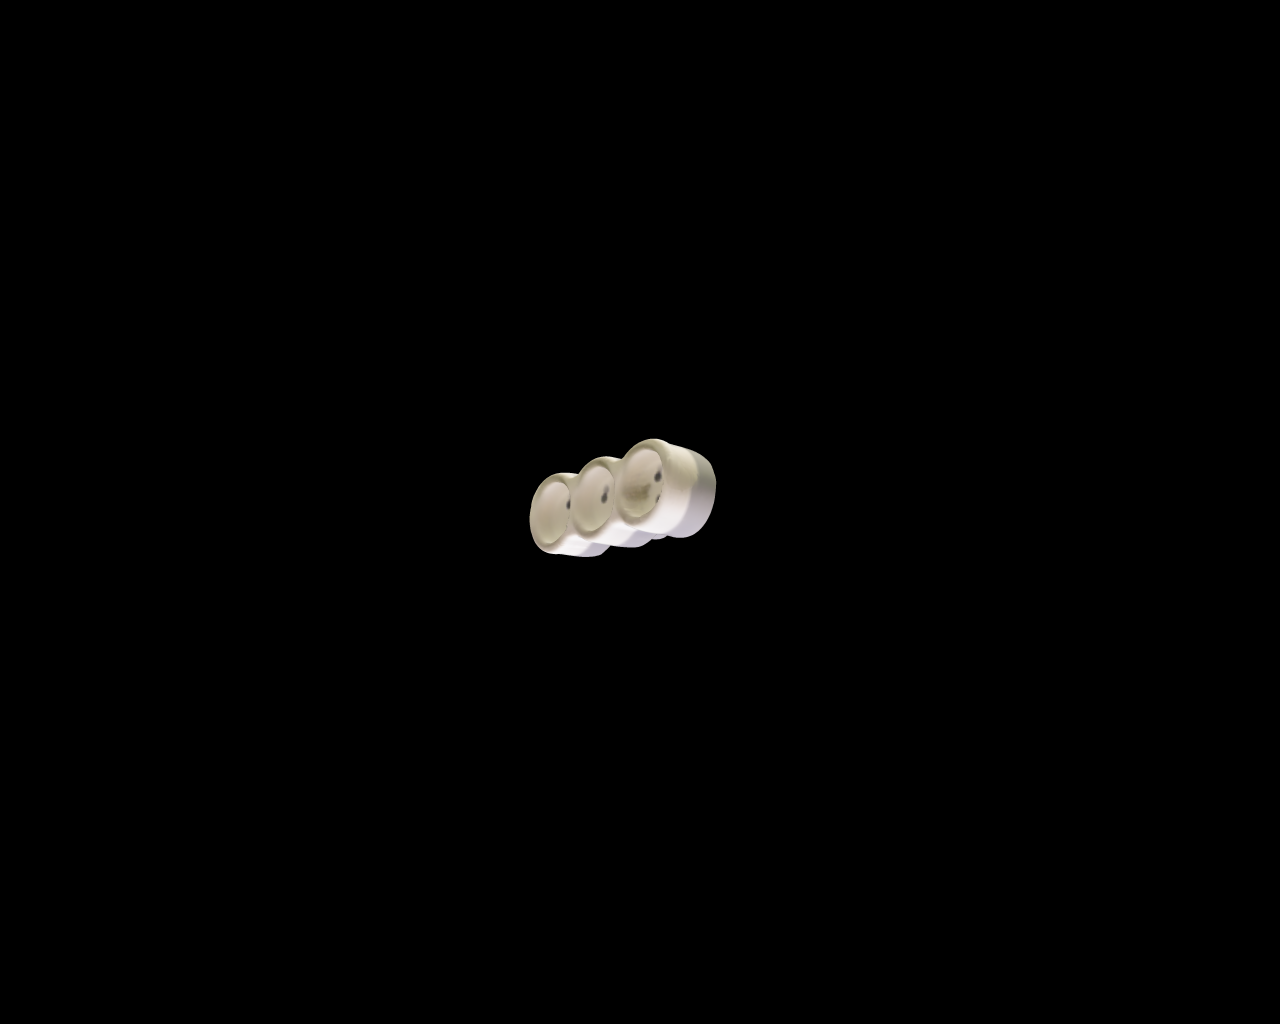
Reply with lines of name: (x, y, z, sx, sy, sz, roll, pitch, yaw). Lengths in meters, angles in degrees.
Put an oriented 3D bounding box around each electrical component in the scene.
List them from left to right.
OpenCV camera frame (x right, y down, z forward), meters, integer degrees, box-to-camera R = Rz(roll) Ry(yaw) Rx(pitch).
electrical component: (0.001, -0.003, 0.650, 0.074, 0.052, 0.138, 11, -17, -38)
